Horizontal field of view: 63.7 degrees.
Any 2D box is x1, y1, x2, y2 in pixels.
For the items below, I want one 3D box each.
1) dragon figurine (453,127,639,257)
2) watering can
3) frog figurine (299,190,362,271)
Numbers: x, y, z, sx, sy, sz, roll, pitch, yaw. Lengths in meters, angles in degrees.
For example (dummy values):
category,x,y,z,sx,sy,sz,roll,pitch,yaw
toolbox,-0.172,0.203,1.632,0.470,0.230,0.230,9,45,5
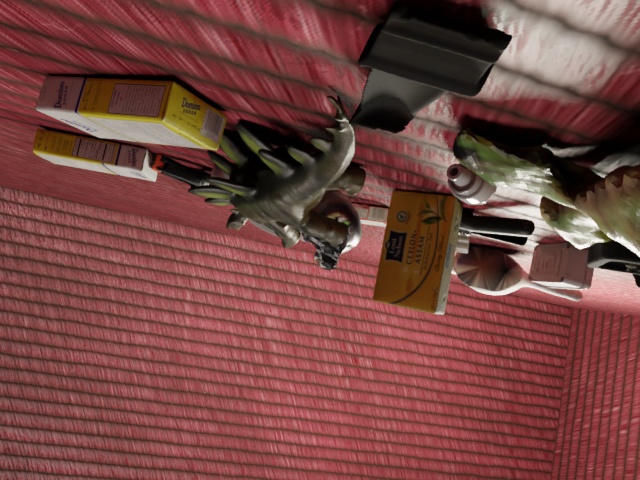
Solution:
category,x,y,z,sx,sy,sz,roll,pitch,yaw
dragon figurine,0.216,-0.039,0.402,0.244,0.122,0.407,17,-2,33
watering can,0.453,0.087,1.243,0.348,0.104,0.223,11,-5,22
frog figurine,0.003,-0.045,0.899,0.136,0.121,0.163,34,19,-26
